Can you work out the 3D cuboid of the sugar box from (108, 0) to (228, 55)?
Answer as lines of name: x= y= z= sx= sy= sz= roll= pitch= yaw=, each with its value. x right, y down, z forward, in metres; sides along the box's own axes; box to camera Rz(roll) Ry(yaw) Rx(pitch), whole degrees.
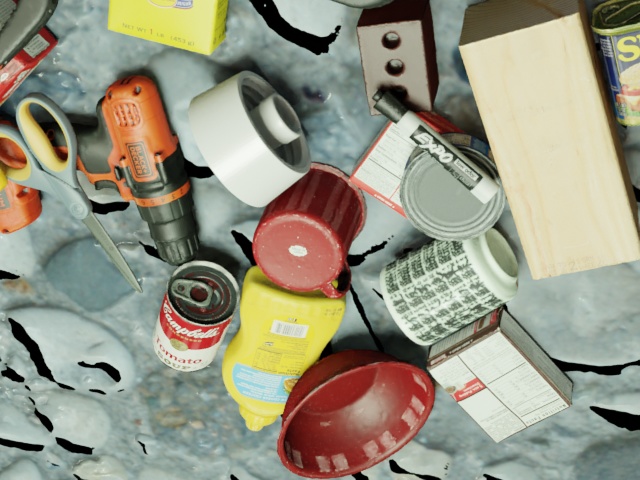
sugar box: x=-0.112 y=-0.242 z=0.836 sx=0.093 sy=0.048 sz=0.176 roll=14 pitch=125 yaw=6

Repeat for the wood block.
wood block: x=0.182 y=-0.084 z=0.830 sx=0.090 sy=0.090 sz=0.206 roll=-13 pitch=117 yaw=20

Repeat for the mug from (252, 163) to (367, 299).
mug: x=-0.006 y=0.001 z=0.939 sx=0.093 sy=0.081 sz=0.117 roll=-17 pitch=116 yaw=23

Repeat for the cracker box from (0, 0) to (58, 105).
cracker box: x=-0.361 y=-0.188 z=0.919 sx=0.164 sy=0.072 sz=0.213 roll=-36 pitch=106 yaw=30

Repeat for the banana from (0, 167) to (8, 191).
banana: x=-0.360 y=-0.094 z=0.913 sx=0.198 sy=0.037 sz=0.070 roll=16 pitch=139 yaw=8

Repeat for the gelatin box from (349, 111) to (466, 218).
gelatin box: x=0.079 y=-0.068 z=0.904 sx=0.073 sy=0.030 sz=0.089 roll=32 pitch=121 yaw=-6

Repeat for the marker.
marker: x=0.089 y=-0.074 z=0.828 sx=0.121 sy=0.020 sz=0.020 roll=41 pitch=123 yaw=0

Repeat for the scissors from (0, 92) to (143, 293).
scissors: x=-0.232 y=-0.033 z=0.947 sx=0.096 sy=0.016 sz=0.202 roll=-9 pitch=115 yaw=18

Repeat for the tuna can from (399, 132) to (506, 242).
tuna can: x=0.109 y=-0.044 z=0.871 sx=0.086 sy=0.033 sz=0.086 roll=5 pitch=118 yaw=9

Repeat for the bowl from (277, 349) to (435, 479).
bowl: x=0.026 y=0.156 z=1.019 sx=0.162 sy=0.055 sz=0.162 roll=-15 pitch=135 yaw=-16

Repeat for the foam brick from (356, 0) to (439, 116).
foam brick: x=0.063 y=-0.146 z=0.846 sx=0.053 sy=0.051 sz=0.078 roll=-3 pitch=121 yaw=16

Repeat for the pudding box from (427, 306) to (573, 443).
pudding box: x=0.168 y=0.128 z=1.000 sx=0.090 sy=0.039 sz=0.113 roll=-35 pitch=110 yaw=29

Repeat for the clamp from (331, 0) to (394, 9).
clamp: x=0.058 y=-0.232 z=0.803 sx=0.172 sy=0.039 sz=0.120 roll=-6 pitch=109 yaw=16

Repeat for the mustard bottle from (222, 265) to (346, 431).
mustard bottle: x=-0.043 y=0.114 z=1.032 sx=0.096 sy=0.058 sz=0.192 roll=10 pitch=125 yaw=-10

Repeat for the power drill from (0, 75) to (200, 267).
power drill: x=-0.210 y=-0.052 z=0.975 sx=0.188 sy=0.057 sz=0.184 roll=-6 pitch=115 yaw=15

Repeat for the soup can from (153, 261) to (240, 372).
soup can: x=-0.119 y=0.074 z=1.006 sx=0.068 sy=0.068 sz=0.102 roll=25 pitch=144 yaw=-2

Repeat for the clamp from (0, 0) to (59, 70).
clamp: x=-0.256 y=-0.238 z=0.838 sx=0.164 sy=0.036 sz=0.210 roll=19 pitch=103 yaw=-3

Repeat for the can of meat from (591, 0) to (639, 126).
can of meat: x=0.261 y=-0.140 z=0.796 sx=0.102 sy=0.057 sz=0.084 roll=-10 pitch=121 yaw=21
